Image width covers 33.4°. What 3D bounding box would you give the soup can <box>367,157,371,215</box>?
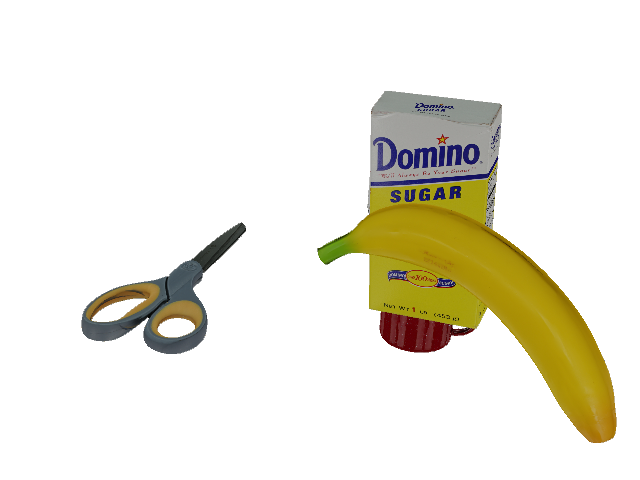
[{"bbox_3d":[0.082,-0.071,1.058,0.068,0.102,0.068,2,34,-1],"label":"soup can"}]

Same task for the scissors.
[{"bbox_3d":[-0.090,0.035,0.807,0.096,0.016,0.201,24,33,31],"label":"scissors"}]

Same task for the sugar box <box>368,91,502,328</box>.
[{"bbox_3d":[0.086,-0.022,0.821,0.093,0.176,0.048,9,33,18],"label":"sugar box"}]

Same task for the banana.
[{"bbox_3d":[0.096,0.033,0.609,0.198,0.070,0.037,34,20,13],"label":"banana"}]

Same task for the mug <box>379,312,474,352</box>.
[{"bbox_3d":[0.121,0.074,1.186,0.117,0.081,0.093,9,24,13],"label":"mug"}]
